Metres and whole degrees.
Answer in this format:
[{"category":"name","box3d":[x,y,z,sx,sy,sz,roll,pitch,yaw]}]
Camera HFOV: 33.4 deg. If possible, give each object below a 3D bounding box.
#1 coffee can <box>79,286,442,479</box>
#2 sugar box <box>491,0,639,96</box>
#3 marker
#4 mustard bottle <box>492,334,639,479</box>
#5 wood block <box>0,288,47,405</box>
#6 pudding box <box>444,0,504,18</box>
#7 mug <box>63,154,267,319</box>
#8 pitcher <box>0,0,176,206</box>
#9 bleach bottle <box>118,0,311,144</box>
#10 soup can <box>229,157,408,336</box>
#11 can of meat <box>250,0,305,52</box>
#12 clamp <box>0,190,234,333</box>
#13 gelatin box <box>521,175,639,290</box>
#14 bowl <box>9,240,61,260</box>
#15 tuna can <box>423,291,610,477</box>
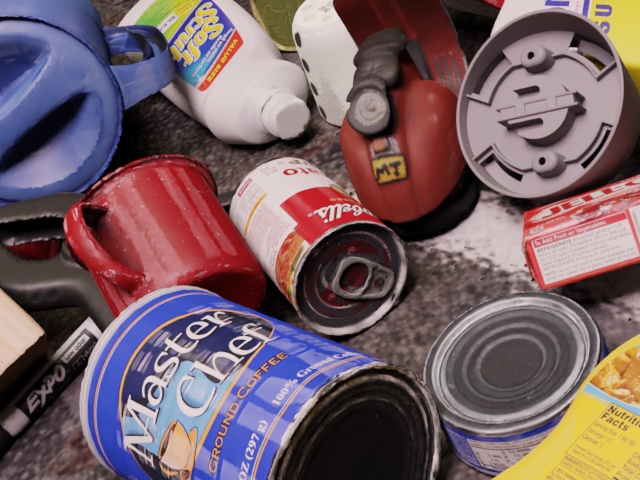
[{"category":"coffee can","box3d":[-0.030,0.086,0.490,0.141,0.102,0.102,16,56,46]},{"category":"sugar box","box3d":[0.191,-0.126,0.605,0.176,0.048,0.093,13,70,34]},{"category":"marker","box3d":[-0.172,0.092,0.656,0.020,0.020,0.121,14,54,45]},{"category":"mustard bottle","box3d":[0.136,0.085,0.409,0.191,0.058,0.096,-42,39,-16]},{"category":"wood block","box3d":[-0.270,0.025,0.642,0.090,0.206,0.091,-46,-2,-21]},{"category":"pudding box","box3d":[0.078,-0.182,0.706,0.114,0.089,0.039,29,100,54]},{"category":"mug","box3d":[-0.088,0.011,0.578,0.093,0.117,0.081,-45,56,14]},{"category":"pitcher","box3d":[-0.206,-0.129,0.804,0.145,0.149,0.243,-58,21,15]},{"category":"bleach bottle","box3d":[-0.073,-0.138,0.828,0.102,0.068,0.251,-43,38,-5]},{"category":"soup can","box3d":[-0.004,0.001,0.605,0.068,0.068,0.102,-35,35,-7]},{"category":"can of meat","box3d":[0.010,-0.197,0.846,0.102,0.057,0.083,8,47,41]},{"category":"clamp","box3d":[-0.144,0.020,0.674,0.210,0.036,0.164,5,47,16]},{"category":"gelatin box","box3d":[0.143,-0.009,0.517,0.089,0.030,0.073,-18,7,15]},{"category":"bowl","box3d":[-0.274,0.021,0.786,0.162,0.055,0.162,-19,37,15]},{"category":"tuna can","box3d":[0.091,0.064,0.488,0.086,0.033,0.086,-19,37,15]}]
